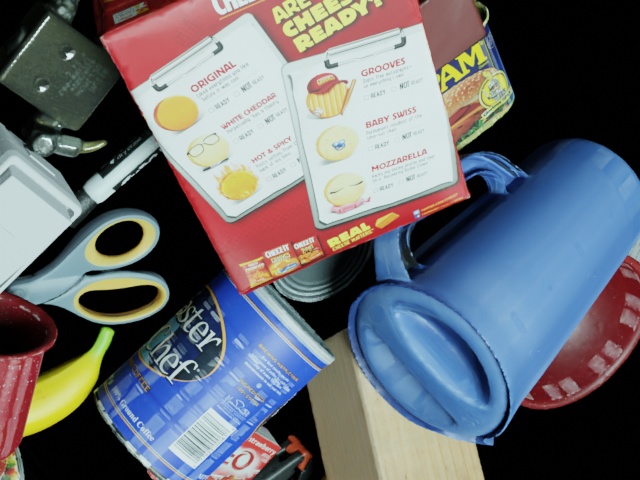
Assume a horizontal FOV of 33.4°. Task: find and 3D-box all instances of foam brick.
[{"bbox_3d":[0.061,-0.152,0.700,0.053,0.078,0.051,-37,132,-6],"label":"foam brick"}]

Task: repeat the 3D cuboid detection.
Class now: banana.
[{"bbox_3d":[-0.233,0.105,0.716,0.197,0.037,0.069,-8,92,-31],"label":"banana"}]

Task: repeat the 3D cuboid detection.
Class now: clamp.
[{"bbox_3d":[-0.051,0.247,0.912,0.171,0.039,0.120,-52,141,5],"label":"clamp"}]

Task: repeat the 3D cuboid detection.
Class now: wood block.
[{"bbox_3d":[0.062,0.171,0.815,0.090,0.206,0.091,-4,162,-29],"label":"wood block"}]

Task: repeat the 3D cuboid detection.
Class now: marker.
[{"bbox_3d":[-0.124,-0.050,0.691,0.121,0.020,0.020,-41,131,-2],"label":"marker"}]

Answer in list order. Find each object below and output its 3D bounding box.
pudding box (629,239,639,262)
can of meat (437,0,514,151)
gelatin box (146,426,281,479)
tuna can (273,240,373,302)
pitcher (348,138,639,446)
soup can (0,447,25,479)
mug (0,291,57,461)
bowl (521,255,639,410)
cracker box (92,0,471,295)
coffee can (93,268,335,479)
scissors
[{"bbox_3d":[0.319,0.033,0.998,0.089,0.039,0.113,4,114,-32],"label":"pudding box"},{"bbox_3d":[0.081,-0.109,0.754,0.102,0.057,0.084,-37,134,-5],"label":"can of meat"},{"bbox_3d":[-0.086,0.168,0.845,0.073,0.030,0.089,-47,131,3],"label":"gelatin box"},{"bbox_3d":[-0.005,0.001,0.786,0.086,0.034,0.086,-15,125,-23],"label":"tuna can"},{"bbox_3d":[0.137,0.016,0.781,0.242,0.145,0.149,-41,158,-36],"label":"pitcher"},{"bbox_3d":[-0.258,0.172,0.719,0.102,0.069,0.068,-1,119,-30],"label":"soup can"},{"bbox_3d":[-0.211,0.080,0.656,0.093,0.117,0.081,20,109,7],"label":"mug"},{"bbox_3d":[0.212,0.069,0.945,0.161,0.055,0.162,-15,125,-23],"label":"bowl"},{"bbox_3d":[-0.015,-0.084,0.631,0.164,0.072,0.213,-23,134,1],"label":"cracker box"},{"bbox_3d":[-0.074,0.095,0.757,0.140,0.103,0.102,-44,131,-1],"label":"coffee can"},{"bbox_3d":[-0.188,0.018,0.699,0.201,0.016,0.096,6,114,-33],"label":"scissors"}]
